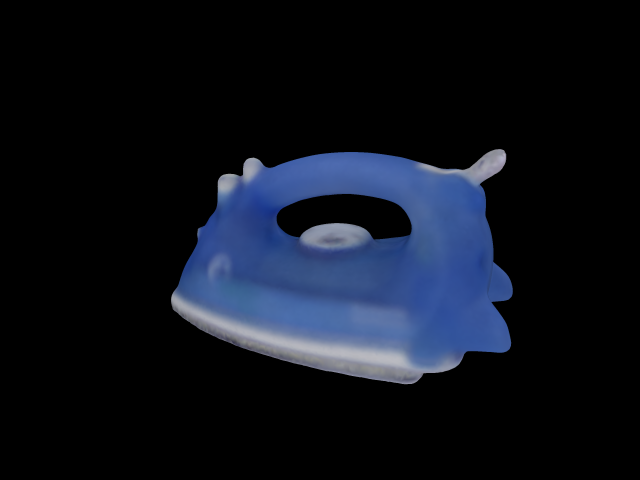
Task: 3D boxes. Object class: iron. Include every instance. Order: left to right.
[{"bbox_3d":[0.004,0.001,0.400,0.257,0.141,0.119,6,19,16],"label":"iron"}]
